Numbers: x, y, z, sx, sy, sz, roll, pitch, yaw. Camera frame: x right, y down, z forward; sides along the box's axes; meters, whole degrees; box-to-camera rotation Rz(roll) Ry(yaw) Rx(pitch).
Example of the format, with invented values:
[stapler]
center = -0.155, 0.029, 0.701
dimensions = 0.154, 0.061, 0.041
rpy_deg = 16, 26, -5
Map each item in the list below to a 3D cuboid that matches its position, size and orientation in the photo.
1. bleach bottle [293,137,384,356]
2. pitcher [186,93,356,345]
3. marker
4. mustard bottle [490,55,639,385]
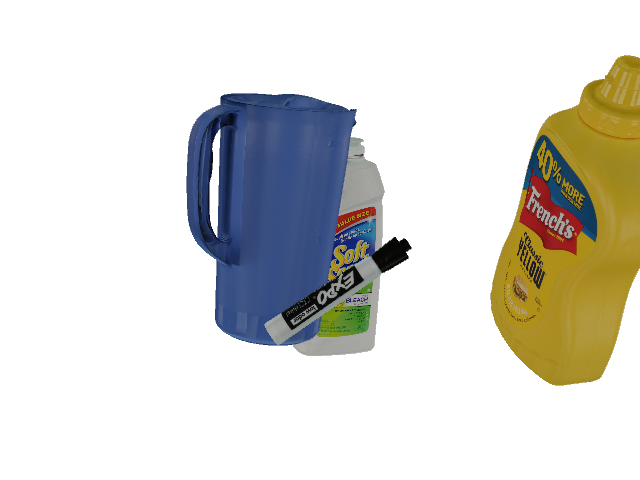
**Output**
[bleach bottle]
center = 0.021, 0.006, 1.244
dimensions = 0.102, 0.251, 0.068
rpy_deg = -2, 17, -17
[pitcher]
center = -0.051, -0.024, 1.057
dimensions = 0.149, 0.243, 0.145
rpy_deg = 7, 12, 4
[marker]
center = 0.014, 0.036, 0.778
dimensions = 0.121, 0.020, 0.020
rpy_deg = -34, -1, 1
[mustard bottle]
center = 0.148, -0.016, 0.599
dimensions = 0.058, 0.192, 0.096
rpy_deg = -4, 40, -16
